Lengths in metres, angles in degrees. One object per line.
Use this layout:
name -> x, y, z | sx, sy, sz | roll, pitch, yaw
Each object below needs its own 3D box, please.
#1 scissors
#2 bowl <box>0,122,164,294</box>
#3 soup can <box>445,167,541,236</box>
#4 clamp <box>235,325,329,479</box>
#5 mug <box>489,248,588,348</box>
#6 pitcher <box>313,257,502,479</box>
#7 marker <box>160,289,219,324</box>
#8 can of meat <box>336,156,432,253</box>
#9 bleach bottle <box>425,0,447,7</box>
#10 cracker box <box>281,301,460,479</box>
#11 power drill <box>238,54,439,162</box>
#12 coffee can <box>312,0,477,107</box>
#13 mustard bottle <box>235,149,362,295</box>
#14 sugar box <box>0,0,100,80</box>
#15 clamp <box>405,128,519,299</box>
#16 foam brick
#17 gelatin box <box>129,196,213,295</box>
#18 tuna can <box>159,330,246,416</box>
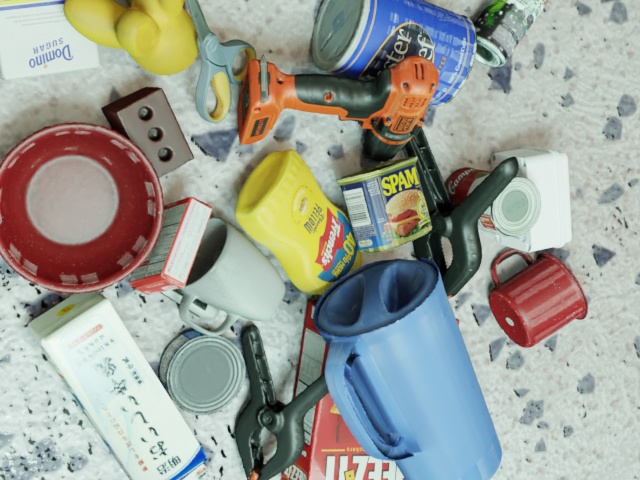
scissors -> -0.094, -0.194, 1.015 | 0.096, 0.016, 0.202 | -49, 158, -31
bowl -> -0.231, -0.033, 1.008 | 0.162, 0.055, 0.162 | -4, 103, -17
soup can -> 0.191, -0.043, 1.196 | 0.068, 0.102, 0.068 | -5, 101, -25
clamp -> -0.054, 0.177, 1.133 | 0.039, 0.120, 0.171 | 0, 118, -60
mug -> 0.247, 0.064, 1.257 | 0.081, 0.093, 0.117 | -31, 80, -14
pitcher -> 0.093, 0.152, 1.082 | 0.149, 0.145, 0.243 | -26, 114, -2
marker -> -0.155, 0.049, 1.087 | 0.121, 0.020, 0.020 | 36, 82, -27
can of meat -> 0.071, -0.037, 1.140 | 0.101, 0.058, 0.084 | -22, 99, -50
bleach bottle -> 0.050, -0.336, 1.096 | 0.250, 0.068, 0.102 | 49, 65, -26
cracker box -> 0.057, 0.180, 1.184 | 0.164, 0.072, 0.214 | 5, 97, -26
power drill -> 0.013, -0.130, 1.081 | 0.187, 0.185, 0.057 | -1, 69, -11
coffee can -> 0.077, -0.206, 1.111 | 0.140, 0.103, 0.103 | 14, 92, -28
mustard bottle -> -0.007, 0.001, 1.121 | 0.191, 0.058, 0.096 | 51, 51, -34
sugar box -> -0.262, -0.239, 0.972 | 0.093, 0.048, 0.176 | -12, 107, -25
clamp -> 0.136, -0.030, 1.175 | 0.036, 0.165, 0.210 | -18, 130, -34
foam brick -> -0.167, -0.104, 1.037 | 0.053, 0.051, 0.078 | -31, 111, -19
gelatin box -> -0.146, 0.007, 1.041 | 0.030, 0.073, 0.089 | 29, 66, -29
tuna can -> -0.123, 0.137, 1.110 | 0.086, 0.034, 0.086 | -5, 101, -25
